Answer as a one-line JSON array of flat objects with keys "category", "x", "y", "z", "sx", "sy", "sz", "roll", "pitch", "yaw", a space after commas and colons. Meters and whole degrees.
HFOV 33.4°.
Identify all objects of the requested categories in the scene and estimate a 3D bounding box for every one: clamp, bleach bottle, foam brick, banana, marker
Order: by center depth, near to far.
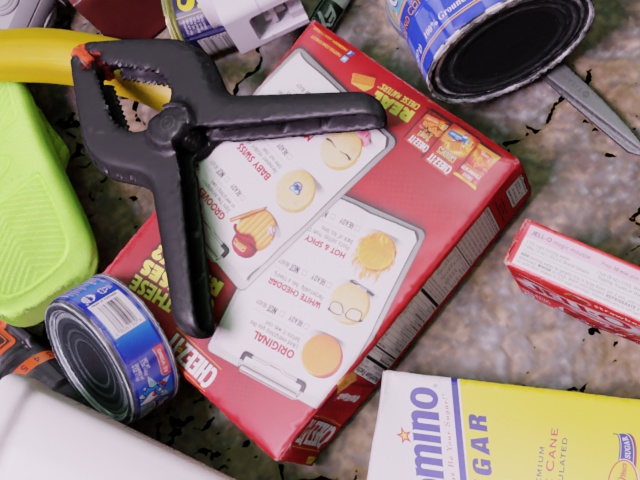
[{"category": "bleach bottle", "x": -0.060, "y": 0.152, "z": 0.572, "sx": 0.251, "sy": 0.102, "sz": 0.068, "roll": 22, "pitch": 75, "yaw": 1}, {"category": "clamp", "x": -0.071, "y": -0.066, "z": 0.624, "sx": 0.164, "sy": 0.036, "sz": 0.210, "roll": -44, "pitch": 60, "yaw": 2}, {"category": "banana", "x": -0.149, "y": -0.109, "z": 0.705, "sx": 0.197, "sy": 0.037, "sz": 0.069, "roll": 16, "pitch": 38, "yaw": -4}, {"category": "marker", "x": -0.001, "y": -0.141, "z": 0.707, "sx": 0.020, "sy": 0.020, "sz": 0.121, "roll": 30, "pitch": 85, "yaw": 23}, {"category": "foam brick", "x": -0.143, "y": -0.173, "z": 0.731, "sx": 0.051, "sy": 0.078, "sz": 0.053, "roll": -42, "pitch": 64, "yaw": 3}]

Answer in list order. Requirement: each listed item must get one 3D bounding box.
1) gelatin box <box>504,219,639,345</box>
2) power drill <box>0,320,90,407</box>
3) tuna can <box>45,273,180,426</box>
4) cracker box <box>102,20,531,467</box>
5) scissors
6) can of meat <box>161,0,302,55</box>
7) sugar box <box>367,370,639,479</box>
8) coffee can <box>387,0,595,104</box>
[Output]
[{"category": "gelatin box", "x": 0.148, "y": 0.027, "z": 0.580, "sx": 0.089, "sy": 0.073, "sz": 0.030, "roll": 24, "pitch": 84, "yaw": 22}, {"category": "power drill", "x": -0.233, "y": 0.131, "z": 0.653, "sx": 0.185, "sy": 0.057, "sz": 0.187, "roll": 33, "pitch": 63, "yaw": 27}, {"category": "tuna can", "x": -0.121, "y": 0.064, "z": 0.617, "sx": 0.086, "sy": 0.086, "sz": 0.033, "roll": 40, "pitch": 53, "yaw": 23}, {"category": "cracker box", "x": -0.004, "y": 0.001, "z": 0.639, "sx": 0.164, "sy": 0.072, "sz": 0.213, "roll": 39, "pitch": 89, "yaw": 25}, {"category": "scissors", "x": 0.111, "y": -0.114, "z": 0.666, "sx": 0.096, "sy": 0.016, "sz": 0.202, "roll": -28, "pitch": 68, "yaw": 10}, {"category": "can of meat", "x": -0.062, "y": -0.180, "z": 0.719, "sx": 0.084, "sy": 0.057, "sz": 0.102, "roll": -16, "pitch": 71, "yaw": 10}, {"category": "sugar box", "x": 0.115, "y": 0.127, "z": 0.577, "sx": 0.176, "sy": 0.048, "sz": 0.093, "roll": 4, "pitch": 76, "yaw": 18}, {"category": "coffee can", "x": 0.083, "y": -0.166, "z": 0.624, "sx": 0.103, "sy": 0.102, "sz": 0.140, "roll": -26, "pitch": 68, "yaw": 9}]
